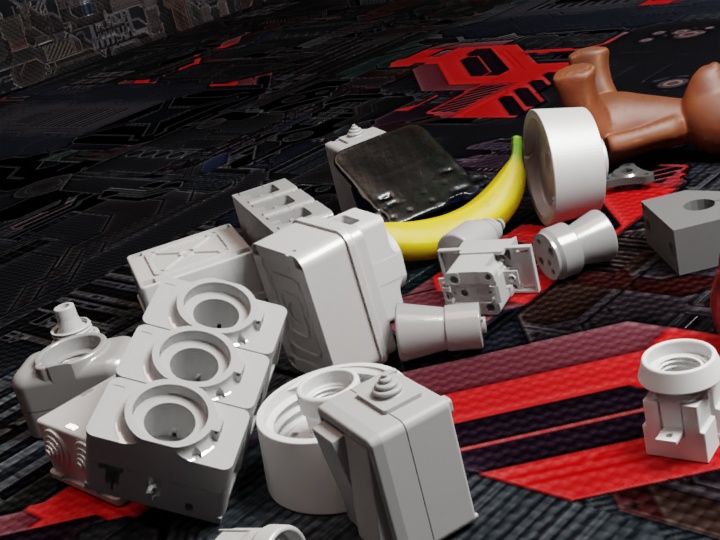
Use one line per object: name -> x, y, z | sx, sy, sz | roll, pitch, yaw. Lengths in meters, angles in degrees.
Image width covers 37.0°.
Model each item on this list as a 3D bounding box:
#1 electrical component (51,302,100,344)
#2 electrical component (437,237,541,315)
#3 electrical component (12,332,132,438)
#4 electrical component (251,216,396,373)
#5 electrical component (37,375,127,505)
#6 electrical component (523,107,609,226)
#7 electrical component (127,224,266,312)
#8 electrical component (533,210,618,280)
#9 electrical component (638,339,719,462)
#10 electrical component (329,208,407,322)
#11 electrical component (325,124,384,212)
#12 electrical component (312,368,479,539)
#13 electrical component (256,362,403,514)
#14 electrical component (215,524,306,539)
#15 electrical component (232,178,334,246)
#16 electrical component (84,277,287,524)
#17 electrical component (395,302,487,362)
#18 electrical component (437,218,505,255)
electrical component -> -0.245, 0.059, 0.924 | 0.043, 0.062, 0.043 | -12, 21, 5
electrical component -> 0.100, 0.006, 0.870 | 0.081, 0.042, 0.063 | -3, 27, 28
electrical component -> -0.216, 0.087, 0.837 | 0.095, 0.059, 0.053 | -11, 21, 9
electrical component -> -0.026, 0.022, 0.809 | 0.057, 0.113, 0.078 | -29, 25, -27
electrical component -> -0.166, 0.113, 0.757 | 0.100, 0.048, 0.100 | 8, 29, 44
electrical component -> 0.194, -0.098, 0.991 | 0.060, 0.108, 0.108 | -9, 21, -4
electrical component -> -0.153, 0.008, 1.002 | 0.109, 0.056, 0.109 | -19, 22, -13
electrical component -> 0.176, -0.020, 0.882 | 0.055, 0.045, 0.045 | -20, 22, -15
electrical component -> 0.187, 0.074, 0.622 | 0.048, 0.055, 0.066 | 3, 26, 37
electrical component -> 0.000, 0.000, 0.879 | 0.056, 0.089, 0.050 | -24, 23, -25
electrical component -> 0.008, -0.107, 1.136 | 0.062, 0.096, 0.061 | -21, 23, -17
electrical component -> 0.016, 0.103, 0.598 | 0.061, 0.096, 0.062 | -24, 24, -24
electrical component -> -0.014, 0.098, 0.681 | 0.108, 0.060, 0.108 | -12, 21, 5
electrical component -> -0.057, 0.158, 0.586 | 0.046, 0.040, 0.040 | -7, 21, 35
electrical component -> -0.058, -0.021, 0.969 | 0.062, 0.089, 0.150 | -20, 22, -14
electrical component -> -0.110, 0.077, 0.700 | 0.089, 0.061, 0.150 | 14, 40, 1
electrical component -> 0.061, 0.044, 0.800 | 0.065, 0.044, 0.044 | -6, 22, 8
electrical component -> 0.102, -0.025, 0.949 | 0.040, 0.040, 0.078 | 6, 28, 42
